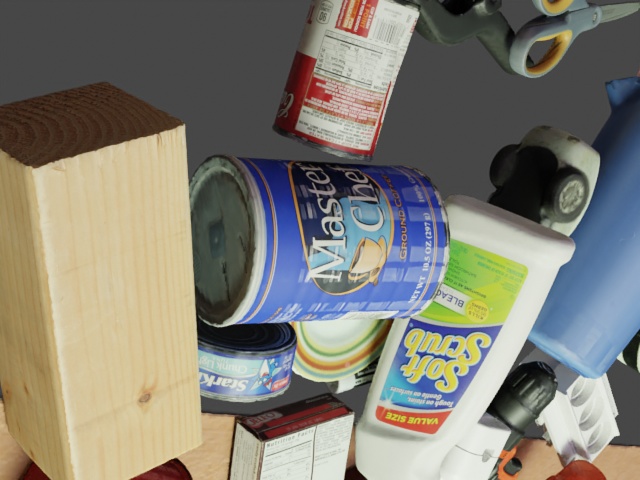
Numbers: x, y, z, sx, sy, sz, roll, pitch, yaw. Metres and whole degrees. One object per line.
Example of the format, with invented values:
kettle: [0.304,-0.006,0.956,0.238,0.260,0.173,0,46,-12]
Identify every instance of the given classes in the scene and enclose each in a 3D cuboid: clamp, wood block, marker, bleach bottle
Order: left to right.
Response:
wood block: [-0.129,0.029,0.598,0.090,0.090,0.206,-20,124,-34]
marker: [0.056,0.100,0.852,0.120,0.020,0.020,-10,118,-38]
bleach bottle: [0.095,0.098,0.797,0.068,0.103,0.251,-9,121,-68]
clamp: [0.114,-0.183,0.740,0.171,0.039,0.120,2,104,-50]

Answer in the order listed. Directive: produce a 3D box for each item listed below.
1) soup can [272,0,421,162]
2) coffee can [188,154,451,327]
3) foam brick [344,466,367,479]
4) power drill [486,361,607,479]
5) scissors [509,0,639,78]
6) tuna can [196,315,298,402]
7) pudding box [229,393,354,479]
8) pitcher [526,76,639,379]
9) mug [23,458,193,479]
soup can: [0.017,-0.108,0.671,0.068,0.069,0.102,6,107,-43]
coffee can: [-0.004,0.001,0.670,0.140,0.103,0.103,1,112,-32]
foam brick: [0.041,0.230,0.867,0.051,0.078,0.053,-29,130,-29]
power drill: [0.177,0.203,0.946,0.187,0.057,0.184,34,107,-33]
scissors: [0.202,-0.186,0.807,0.201,0.016,0.096,-36,137,-38]
tuna can: [-0.058,0.069,0.686,0.085,0.086,0.034,-4,113,-41]
pudding box: [-0.024,0.179,0.810,0.089,0.039,0.113,-9,116,-38]
pitcher: [0.264,-0.002,0.900,0.243,0.149,0.144,-56,139,1]
mug: [-0.146,0.178,0.675,0.117,0.093,0.081,-35,138,28]
